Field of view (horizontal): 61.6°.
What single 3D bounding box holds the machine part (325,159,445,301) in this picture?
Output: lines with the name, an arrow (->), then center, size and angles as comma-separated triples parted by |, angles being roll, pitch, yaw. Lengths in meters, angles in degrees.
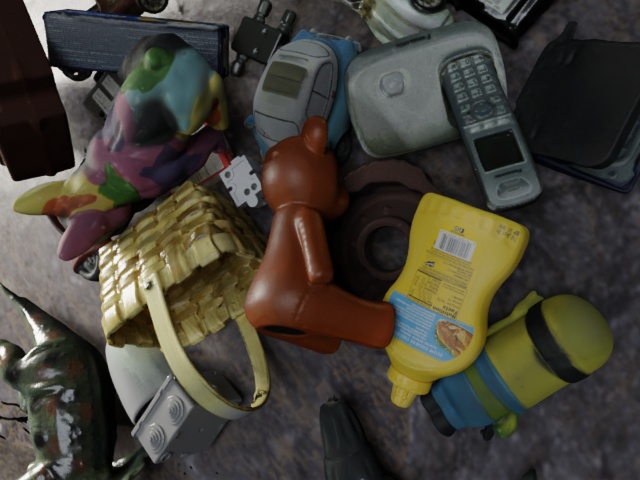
machine part -> 0.072, 0.009, 0.553 | 0.180, 0.056, 0.179 | 0, 90, 20

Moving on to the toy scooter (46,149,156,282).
toy scooter -> -0.290, -0.049, 0.681 | 0.135, 0.075, 0.183 | 34, 104, 16

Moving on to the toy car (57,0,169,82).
toy car -> -0.267, -0.285, 0.678 | 0.202, 0.053, 0.089 | -32, 52, 19

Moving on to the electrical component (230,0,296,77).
electrical component -> -0.069, -0.230, 0.630 | 0.063, 0.021, 0.094 | 31, 99, 18

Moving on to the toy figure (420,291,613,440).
toy figure -> 0.177, 0.120, 0.491 | 0.180, 0.089, 0.082 | -36, 96, 13

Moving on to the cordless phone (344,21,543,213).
cordless phone -> 0.108, -0.095, 0.488 | 0.147, 0.088, 0.184 | -15, 66, 5

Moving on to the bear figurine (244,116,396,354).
bear figurine -> -0.004, -0.003, 0.504 | 0.120, 0.132, 0.196 | -26, 49, 51

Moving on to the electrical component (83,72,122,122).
electrical component -> -0.260, -0.187, 0.688 | 0.075, 0.047, 0.119 | -43, 77, 14

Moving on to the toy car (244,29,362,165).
toy car -> -0.018, -0.148, 0.567 | 0.109, 0.103, 0.161 | 22, 98, 19

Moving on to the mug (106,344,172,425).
mug -> -0.213, 0.162, 0.652 | 0.107, 0.081, 0.109 | 50, 141, 24

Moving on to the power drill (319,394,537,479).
power drill -> 0.106, 0.264, 0.521 | 0.207, 0.086, 0.232 | -8, 87, 17

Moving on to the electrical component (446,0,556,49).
electrical component -> 0.187, -0.273, 0.516 | 0.115, 0.058, 0.134 | 43, 103, 14

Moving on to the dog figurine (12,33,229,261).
dog figurine -> -0.201, -0.084, 0.544 | 0.108, 0.191, 0.219 | 42, 69, 6

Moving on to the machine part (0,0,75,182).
machine part -> -0.377, -0.188, 0.652 | 0.201, 0.087, 0.201 | 64, 153, 11

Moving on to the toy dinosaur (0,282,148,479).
toy dinosaur -> -0.311, 0.208, 0.666 | 0.192, 0.131, 0.405 | -22, 76, 7

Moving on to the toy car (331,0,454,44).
toy car -> 0.049, -0.253, 0.539 | 0.202, 0.073, 0.056 | 41, 78, 4

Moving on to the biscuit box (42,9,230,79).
biscuit box -> -0.209, -0.226, 0.622 | 0.203, 0.059, 0.062 | 6, 115, 0

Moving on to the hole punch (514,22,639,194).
hole punch -> 0.244, -0.112, 0.485 | 0.116, 0.092, 0.142 | 34, 105, 49
